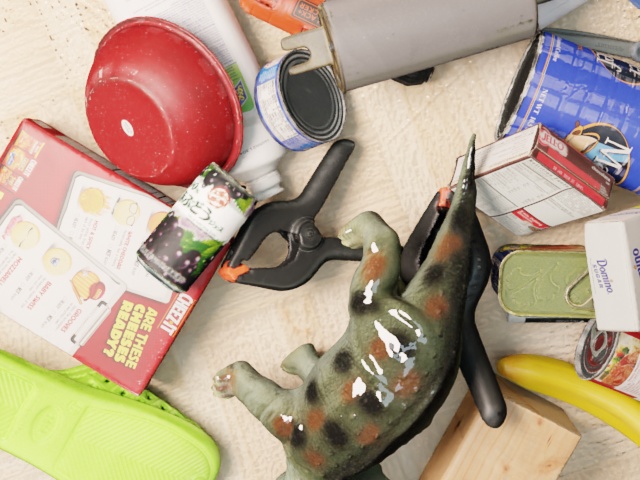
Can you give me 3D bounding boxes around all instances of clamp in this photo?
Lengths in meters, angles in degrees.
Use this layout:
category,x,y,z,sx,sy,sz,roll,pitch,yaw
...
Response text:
category,x,y,z,sx,sy,sz,roll,pitch,yaw
clamp,-0.006,0.001,0.948,0.171,0.039,0.120,-37,94,-18
clamp,0.113,0.060,0.941,0.165,0.036,0.210,13,90,46

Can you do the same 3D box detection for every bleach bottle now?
category,x,y,z,sx,sy,sz,roll,pitch,yaw
bleach bottle,-0.107,-0.148,0.948,0.102,0.068,0.251,-25,98,10

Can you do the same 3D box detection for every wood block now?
category,x,y,z,sx,sy,sz,roll,pitch,yaw
wood block,0.140,0.233,0.968,0.090,0.091,0.206,27,97,-1

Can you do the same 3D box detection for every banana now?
category,x,y,z,sx,sy,sz,roll,pitch,yaw
banana,0.252,0.149,0.965,0.198,0.069,0.037,31,111,5

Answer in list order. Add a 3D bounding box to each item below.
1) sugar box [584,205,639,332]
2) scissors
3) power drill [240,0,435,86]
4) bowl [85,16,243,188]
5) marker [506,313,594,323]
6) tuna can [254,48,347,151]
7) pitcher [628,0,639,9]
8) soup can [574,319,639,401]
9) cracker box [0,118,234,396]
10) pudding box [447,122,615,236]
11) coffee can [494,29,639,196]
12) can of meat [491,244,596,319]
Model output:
category,x,y,z,sx,sy,sz,roll,pitch,yaw
sugar box,0.294,0.013,0.907,0.175,0.048,0.093,-13,97,-38
scissors,0.296,-0.149,0.954,0.202,0.016,0.096,-3,96,3
power drill,0.045,-0.246,0.932,0.184,0.057,0.188,25,96,-5
bowl,-0.147,-0.106,0.915,0.162,0.055,0.162,17,127,24
marker,0.233,0.067,0.980,0.121,0.020,0.020,0,97,2
tuna can,-0.017,-0.122,0.935,0.034,0.085,0.086,-18,97,40
pitcher,0.223,-0.304,0.879,0.243,0.145,0.149,44,97,-6
soup can,0.289,0.110,0.951,0.102,0.068,0.068,22,97,-11
cracker box,-0.209,0.013,0.966,0.213,0.072,0.164,31,96,-2
pudding box,0.178,-0.049,0.911,0.090,0.114,0.039,33,62,-21
coffee can,0.234,-0.108,0.917,0.140,0.103,0.103,21,97,0
can of meat,0.204,0.034,0.944,0.102,0.084,0.057,1,96,2
